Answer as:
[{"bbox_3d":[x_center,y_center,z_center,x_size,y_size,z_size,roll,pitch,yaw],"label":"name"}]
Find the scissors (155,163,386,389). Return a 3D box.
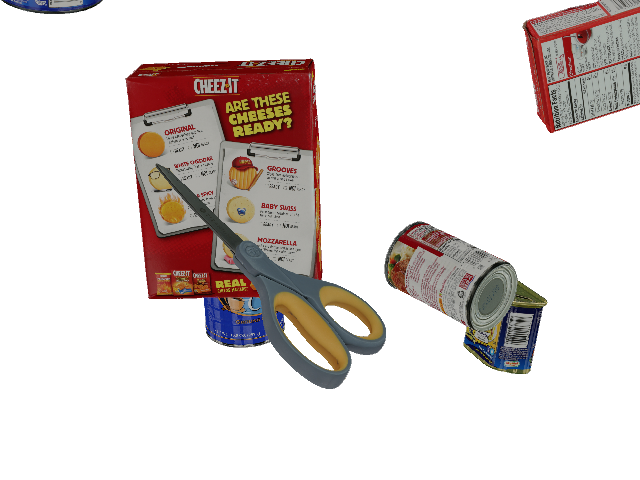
[{"bbox_3d":[-0.028,0.016,0.705,0.096,0.016,0.202,-3,46,-40],"label":"scissors"}]

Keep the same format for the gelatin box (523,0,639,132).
[{"bbox_3d":[0.182,-0.119,0.697,0.089,0.073,0.030,-17,38,3],"label":"gelatin box"}]

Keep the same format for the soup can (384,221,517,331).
[{"bbox_3d":[0.117,0.032,0.961,0.068,0.068,0.102,0,21,-46],"label":"soup can"}]

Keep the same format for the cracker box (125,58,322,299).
[{"bbox_3d":[-0.083,-0.055,0.982,0.164,0.214,0.072,-1,22,3],"label":"cracker box"}]

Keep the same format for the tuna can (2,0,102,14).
[{"bbox_3d":[-0.202,-0.202,0.796,0.086,0.034,0.086,6,36,-4],"label":"tuna can"}]

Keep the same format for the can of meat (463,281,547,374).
[{"bbox_3d":[0.203,0.093,1.190,0.057,0.084,0.102,5,14,-17],"label":"can of meat"}]

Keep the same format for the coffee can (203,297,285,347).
[{"bbox_3d":[-0.098,0.048,1.339,0.103,0.140,0.103,-2,25,1],"label":"coffee can"}]
